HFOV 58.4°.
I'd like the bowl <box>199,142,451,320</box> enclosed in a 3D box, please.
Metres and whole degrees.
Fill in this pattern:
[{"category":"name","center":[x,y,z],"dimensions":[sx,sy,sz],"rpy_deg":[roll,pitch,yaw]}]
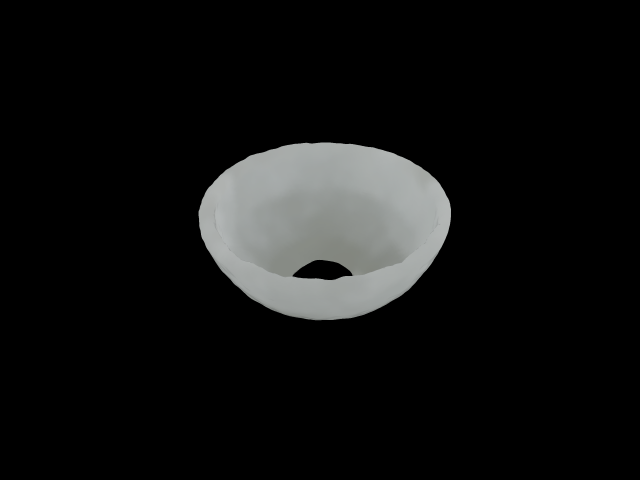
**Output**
[{"category":"bowl","center":[0.004,0.001,0.400],"dimensions":[0.167,0.075,0.167],"rpy_deg":[0,38,0]}]
